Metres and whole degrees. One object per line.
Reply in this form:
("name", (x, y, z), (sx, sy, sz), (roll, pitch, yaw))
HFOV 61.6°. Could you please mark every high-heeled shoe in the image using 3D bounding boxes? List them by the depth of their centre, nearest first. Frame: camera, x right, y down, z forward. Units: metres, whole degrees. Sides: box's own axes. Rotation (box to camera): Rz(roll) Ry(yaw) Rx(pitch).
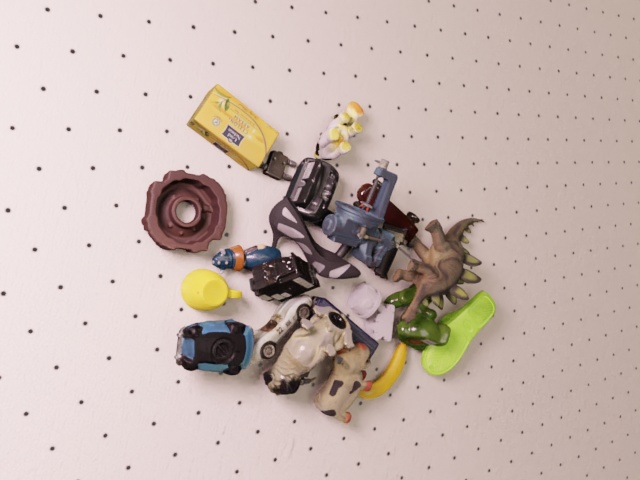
("high-heeled shoe", (-0.002, -0.004, 1.216), (0.249, 0.086, 0.145), (17, 116, -12))

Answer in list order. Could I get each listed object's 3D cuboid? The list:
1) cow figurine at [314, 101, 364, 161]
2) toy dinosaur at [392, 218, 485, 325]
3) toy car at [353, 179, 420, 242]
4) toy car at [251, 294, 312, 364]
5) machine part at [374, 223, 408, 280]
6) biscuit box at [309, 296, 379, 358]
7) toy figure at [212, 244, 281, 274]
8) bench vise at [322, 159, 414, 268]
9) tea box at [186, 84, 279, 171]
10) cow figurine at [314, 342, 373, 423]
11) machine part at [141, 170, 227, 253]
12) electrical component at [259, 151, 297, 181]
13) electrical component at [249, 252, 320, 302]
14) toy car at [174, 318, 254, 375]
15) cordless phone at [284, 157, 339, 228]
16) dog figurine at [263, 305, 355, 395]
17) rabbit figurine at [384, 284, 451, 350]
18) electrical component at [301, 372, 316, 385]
("cow figurine", (0.047, -0.257, 1.282), (0.068, 0.098, 0.167), (42, 51, -16))
("toy dinosaur", (0.323, 0.052, 1.397), (0.198, 0.105, 0.471), (43, 53, -9))
("toy car", (0.170, -0.070, 1.362), (0.202, 0.053, 0.089), (38, 87, -25))
("toy car", (-0.095, 0.192, 1.194), (0.202, 0.074, 0.056), (-46, 111, -22))
("machine part", (0.170, 0.030, 1.346), (0.084, 0.039, 0.138), (11, 98, -24))
("biscuit box", (0.049, 0.217, 1.285), (0.202, 0.059, 0.063), (43, 70, -22))
("toy figure", (-0.162, 0.042, 1.170), (0.154, 0.058, 0.064), (1, 83, -25))
("bench vise", (0.123, -0.062, 1.224), (0.223, 0.129, 0.240), (17, 100, -25))
("tea box", (-0.186, -0.238, 1.153), (0.169, 0.068, 0.098), (35, 73, -26))
("cow figurine", (0.053, 0.320, 1.246), (0.127, 0.086, 0.194), (24, 104, -25))
("machine part", (-0.277, -0.057, 1.105), (0.179, 0.056, 0.179), (1, 88, -31))
("electrical component", (-0.100, -0.172, 1.227), (0.094, 0.021, 0.063), (22, 78, -27))
("electrical component", (-0.083, 0.086, 1.167), (0.114, 0.134, 0.058), (42, 32, -57))
("toy car", (-0.224, 0.216, 1.104), (0.161, 0.103, 0.109), (4, 87, -27))
("cordless phone", (0.014, -0.097, 1.272), (0.184, 0.089, 0.146), (32, 73, -37))
("dog figurine", (-0.028, 0.247, 1.187), (0.172, 0.190, 0.121), (-8, 54, -52))
("rabbit figurine", (0.245, 0.181, 1.387), (0.159, 0.121, 0.170), (23, 60, -21))
("electrical component", (-0.038, 0.283, 1.242), (0.078, 0.045, 0.102), (35, 73, -26))
